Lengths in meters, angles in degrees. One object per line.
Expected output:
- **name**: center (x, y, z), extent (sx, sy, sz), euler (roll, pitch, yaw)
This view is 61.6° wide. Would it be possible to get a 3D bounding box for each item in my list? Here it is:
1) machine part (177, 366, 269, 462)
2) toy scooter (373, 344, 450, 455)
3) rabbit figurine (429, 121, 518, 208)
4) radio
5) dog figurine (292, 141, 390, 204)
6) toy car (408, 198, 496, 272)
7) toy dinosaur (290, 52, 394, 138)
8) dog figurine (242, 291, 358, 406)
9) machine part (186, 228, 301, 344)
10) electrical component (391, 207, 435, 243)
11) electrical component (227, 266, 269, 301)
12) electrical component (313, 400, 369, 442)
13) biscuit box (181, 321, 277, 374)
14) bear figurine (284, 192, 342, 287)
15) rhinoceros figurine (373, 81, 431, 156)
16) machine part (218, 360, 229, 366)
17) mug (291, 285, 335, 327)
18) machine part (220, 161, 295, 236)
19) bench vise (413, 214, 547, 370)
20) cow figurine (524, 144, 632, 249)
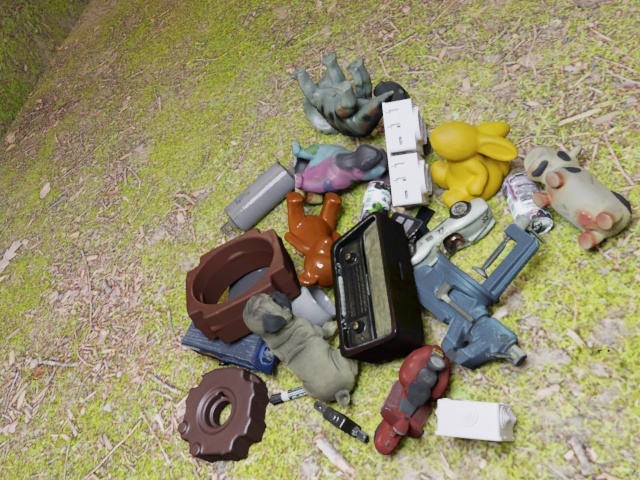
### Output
- **machine part**: center (-0.178, 0.319, 0.992), extent (0.179, 0.056, 0.179), euler (-17, 51, 22)
- **toy scooter**: center (0.136, 0.232, 0.786), extent (0.075, 0.135, 0.184), euler (30, 80, 12)
- **rabbit figurine**: center (0.261, -0.142, 0.941), extent (0.162, 0.173, 0.122), euler (-20, 46, 26)
- **radio**: center (0.088, 0.080, 0.890), extent (0.131, 0.073, 0.230), euler (-35, 45, 38)
- **dog figurine**: center (0.051, -0.143, 1.135), extent (0.219, 0.191, 0.108), euler (-1, 74, -1)
- **toy car**: center (0.214, 0.005, 0.936), extent (0.202, 0.073, 0.056), euler (-39, 45, 4)
- **toy dinosaur**: center (0.060, -0.285, 1.154), extent (0.131, 0.192, 0.405), euler (-36, 39, -3)
- **dog figurine**: center (-0.034, 0.178, 0.865), extent (0.121, 0.190, 0.173), euler (-52, 47, 1)
- **machine part**: center (-0.145, 0.082, 1.008), extent (0.201, 0.087, 0.202), euler (-27, 33, 3)
- **electrical component**: center (0.167, -0.020, 1.003), extent (0.075, 0.047, 0.119), euler (29, 79, 45)
- **electrical component**: center (-0.128, 0.096, 1.115), extent (0.115, 0.058, 0.134), euler (-18, 51, 25)
- **electrical component**: center (0.034, 0.291, 0.862), extent (0.094, 0.063, 0.021), euler (24, 75, 41)
- **biscuit box**: center (-0.170, 0.198, 1.017), extent (0.203, 0.059, 0.063), euler (4, 63, 39)
- **bear figurine**: center (-0.002, 0.001, 1.032), extent (0.120, 0.131, 0.196), euler (1, 26, -13)
- **rhinoceros figurine**: center (0.176, -0.251, 1.115), extent (0.073, 0.112, 0.190), euler (-27, 66, 10)
- **machine part**: center (-0.144, 0.201, 1.065), extent (0.139, 0.039, 0.084), euler (-24, 42, 20)
- **mug**: center (-0.039, 0.135, 1.012), extent (0.107, 0.080, 0.110), euler (-44, 47, 11)
- **machine part**: center (-0.136, -0.100, 1.243), extent (0.243, 0.079, 0.079), euler (-40, 46, 2)
- **bench vise**: center (0.258, 0.072, 0.825), extent (0.240, 0.128, 0.224), euler (-52, 39, 6)
- **cow figurine**: center (0.405, -0.084, 0.853), extent (0.127, 0.085, 0.195), euler (-16, 52, -31)
